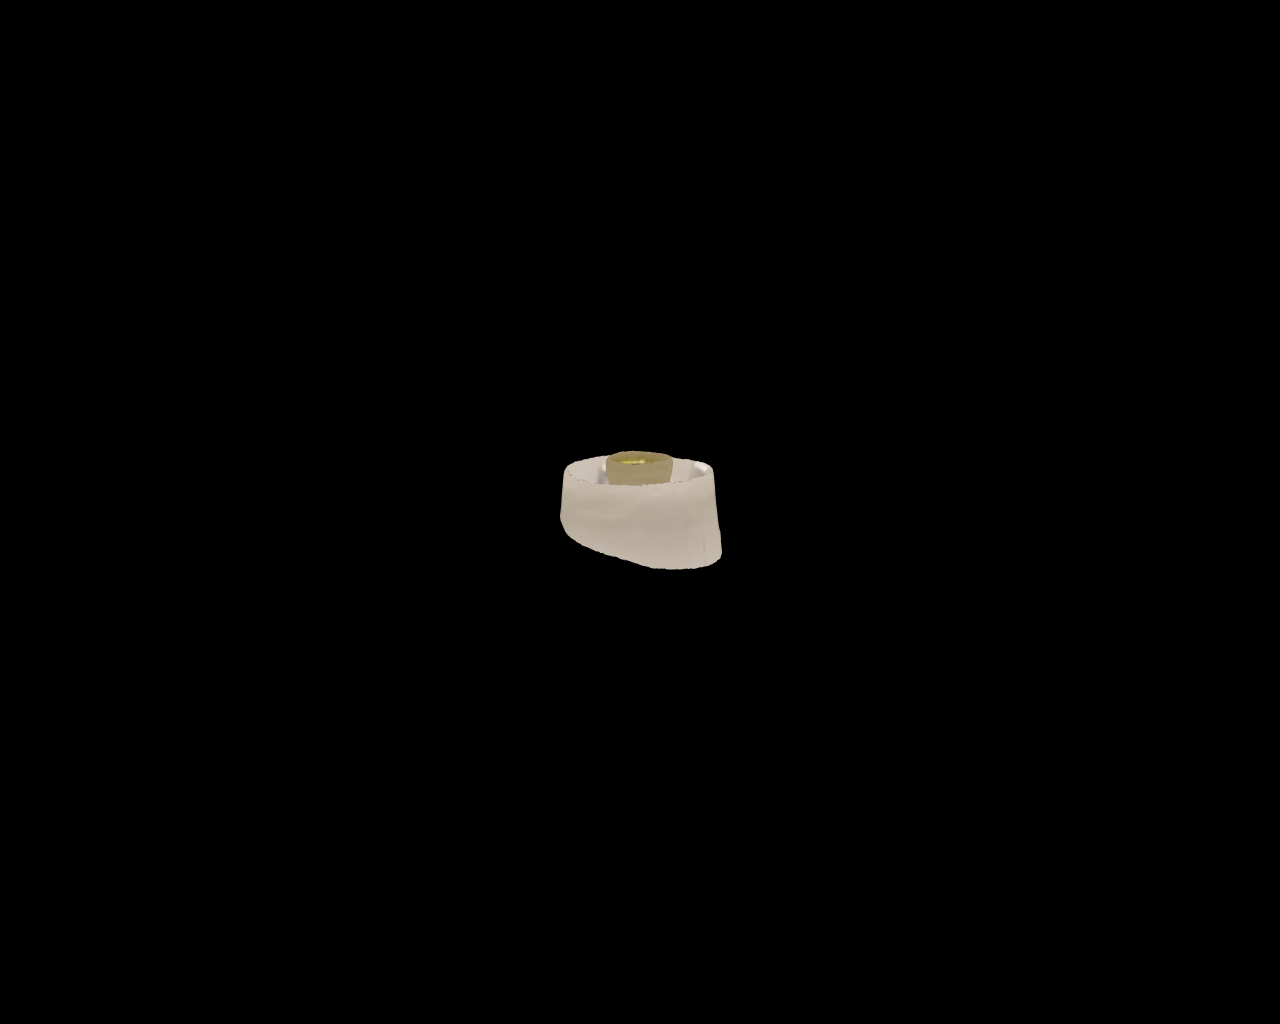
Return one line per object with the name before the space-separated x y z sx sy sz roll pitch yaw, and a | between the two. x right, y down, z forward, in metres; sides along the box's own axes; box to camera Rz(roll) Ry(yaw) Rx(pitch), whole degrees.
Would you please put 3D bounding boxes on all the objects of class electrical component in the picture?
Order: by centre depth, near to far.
electrical component | 0.001 -0.003 0.650 0.099 0.064 0.099 0 14 0
